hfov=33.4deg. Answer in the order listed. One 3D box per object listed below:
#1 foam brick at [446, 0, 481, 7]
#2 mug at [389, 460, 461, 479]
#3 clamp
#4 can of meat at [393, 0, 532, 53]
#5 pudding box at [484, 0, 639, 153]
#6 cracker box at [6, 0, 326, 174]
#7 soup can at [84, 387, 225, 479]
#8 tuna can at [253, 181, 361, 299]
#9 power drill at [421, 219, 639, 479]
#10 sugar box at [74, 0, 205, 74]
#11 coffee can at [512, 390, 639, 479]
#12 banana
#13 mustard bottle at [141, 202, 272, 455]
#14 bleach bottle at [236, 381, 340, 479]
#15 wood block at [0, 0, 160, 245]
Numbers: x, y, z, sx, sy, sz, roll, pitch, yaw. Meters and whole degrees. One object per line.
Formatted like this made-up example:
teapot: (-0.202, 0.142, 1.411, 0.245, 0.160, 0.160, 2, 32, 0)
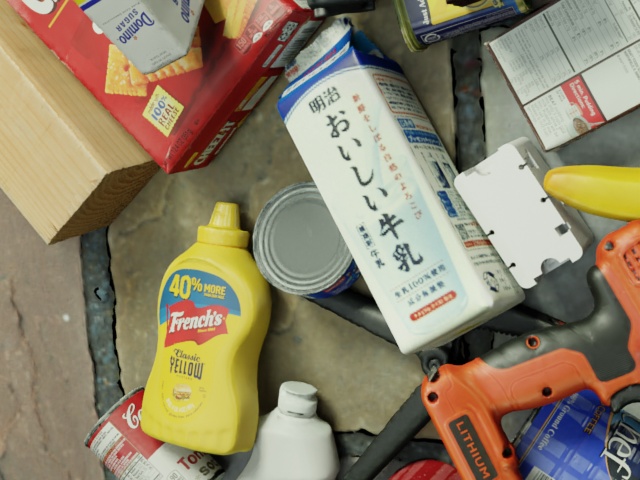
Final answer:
foam brick: (0.110, -0.181, 0.658, 0.078, 0.053, 0.051, -16, 95, 21)
mug: (0.082, 0.225, 0.797, 0.093, 0.081, 0.117, -44, 82, 25)
clamp: (0.083, 0.082, 0.793, 0.210, 0.036, 0.164, -22, 88, 25)
can of meat: (0.091, -0.189, 0.722, 0.084, 0.057, 0.102, -14, 95, 23)
pudding box: (0.180, -0.121, 0.707, 0.114, 0.039, 0.090, -29, 88, 24)
cracker box: (-0.125, -0.182, 0.810, 0.214, 0.072, 0.164, 46, 114, 10)
soup can: (-0.138, 0.182, 0.894, 0.102, 0.068, 0.069, 43, 114, 10)
tuna can: (-0.005, 0.001, 0.802, 0.086, 0.033, 0.086, -5, 78, 24)
power drill: (0.171, 0.105, 0.657, 0.188, 0.057, 0.184, -29, 79, 5)
sugar box: (-0.145, -0.197, 0.678, 0.048, 0.093, 0.176, -21, 128, 26)
coffee can: (0.196, 0.168, 0.724, 0.140, 0.102, 0.103, 33, 112, 14)
banana: (0.244, -0.043, 0.670, 0.198, 0.037, 0.069, -17, 114, 24)
mustard bottle: (-0.085, 0.066, 0.840, 0.096, 0.058, 0.191, 8, 91, 33)
bleach bottle: (-0.042, 0.235, 0.867, 0.103, 0.068, 0.251, 13, 104, 22)
wood block: (-0.234, -0.108, 0.865, 0.091, 0.090, 0.206, -44, 82, 26)
